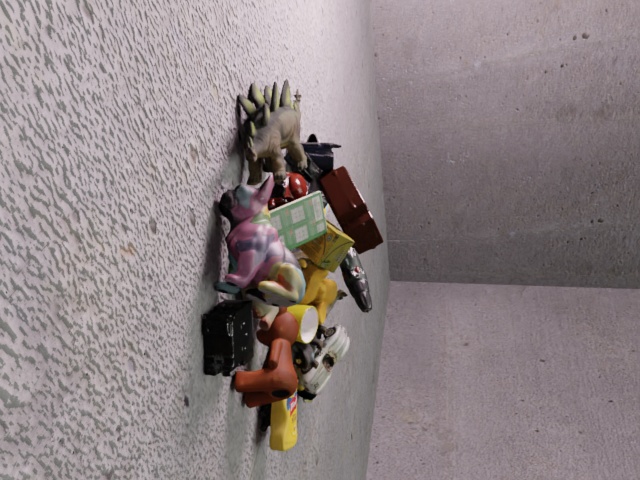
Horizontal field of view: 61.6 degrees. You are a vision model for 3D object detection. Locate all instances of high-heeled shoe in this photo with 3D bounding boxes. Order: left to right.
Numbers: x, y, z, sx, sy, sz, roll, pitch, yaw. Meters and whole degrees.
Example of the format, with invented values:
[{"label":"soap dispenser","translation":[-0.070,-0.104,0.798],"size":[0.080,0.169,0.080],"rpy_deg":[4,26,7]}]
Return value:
[{"label":"high-heeled shoe","translation":[-0.019,-0.181,1.498],"size":[0.249,0.086,0.145],"rpy_deg":[-88,175,-48]}]

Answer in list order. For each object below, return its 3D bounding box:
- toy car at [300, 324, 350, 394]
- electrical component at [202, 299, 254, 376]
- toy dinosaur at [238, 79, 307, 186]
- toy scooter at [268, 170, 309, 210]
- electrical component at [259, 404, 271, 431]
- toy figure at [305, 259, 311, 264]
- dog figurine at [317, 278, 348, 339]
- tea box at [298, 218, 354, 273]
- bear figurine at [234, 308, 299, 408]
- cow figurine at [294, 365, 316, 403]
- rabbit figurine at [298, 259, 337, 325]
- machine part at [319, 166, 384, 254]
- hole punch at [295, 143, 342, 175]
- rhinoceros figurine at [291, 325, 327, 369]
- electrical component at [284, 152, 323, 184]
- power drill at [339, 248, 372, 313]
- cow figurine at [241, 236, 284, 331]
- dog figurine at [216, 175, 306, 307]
[{"label":"toy car","translation":[0.017,0.312,1.424],"size":[0.202,0.056,0.073],"rpy_deg":[-52,126,-31]},{"label":"electrical component","translation":[-0.160,0.170,0.976],"size":[0.134,0.058,0.114],"rpy_deg":[-35,127,-73]},{"label":"toy dinosaur","translation":[-0.090,-0.241,1.157],"size":[0.471,0.105,0.198],"rpy_deg":[-67,151,-69]},{"label":"toy scooter","translation":[-0.082,-0.093,1.260],"size":[0.135,0.075,0.184],"rpy_deg":[36,47,-52]},{"label":"electrical component","translation":[-0.118,0.397,1.245],"size":[0.094,0.021,0.063],"rpy_deg":[-47,137,-72]},{"label":"toy figure","translation":[0.000,0.018,1.609],"size":[0.180,0.082,0.089],"rpy_deg":[-50,125,-61]},{"label":"dog figurine","translation":[-0.027,0.206,1.530],"size":[0.190,0.121,0.172],"rpy_deg":[-57,180,-13]},{"label":"tea box","translation":[-0.003,-0.004,1.343],"size":[0.068,0.170,0.098],"rpy_deg":[26,102,-41]},{"label":"bear figurine","translation":[-0.107,0.234,1.131],"size":[0.120,0.132,0.196],"rpy_deg":[75,5,-53]},{"label":"cow figurine","translation":[-0.043,0.395,1.483],"size":[0.167,0.068,0.098],"rpy_deg":[57,42,-65]},{"label":"rabbit figurine","translation":[-0.011,0.136,1.392],"size":[0.173,0.122,0.162],"rpy_deg":[19,73,-55]},{"label":"machine part","translation":[0.080,-0.077,1.421],"size":[0.201,0.087,0.200],"rpy_deg":[66,6,33]},{"label":"hole punch","translation":[-0.016,-0.217,1.428],"size":[0.116,0.142,0.092],"rpy_deg":[-78,171,-82]},{"label":"rhinoceros figurine","translation":[-0.049,0.265,1.331],"size":[0.190,0.112,0.073],"rpy_deg":[-51,156,-65]},{"label":"electrical component","translation":[-0.054,-0.199,1.326],"size":[0.119,0.048,0.075],"rpy_deg":[43,0,-38]},{"label":"power drill","translation":[0.073,0.072,1.493],"size":[0.207,0.086,0.232],"rpy_deg":[39,28,-48]},{"label":"cow figurine","translation":[-0.120,0.068,1.084],"size":[0.127,0.086,0.194],"rpy_deg":[-52,139,-60]},{"label":"dog figurine","translation":[-0.100,-0.003,0.977],"size":[0.108,0.191,0.219],"rpy_deg":[140,-36,-68]}]
